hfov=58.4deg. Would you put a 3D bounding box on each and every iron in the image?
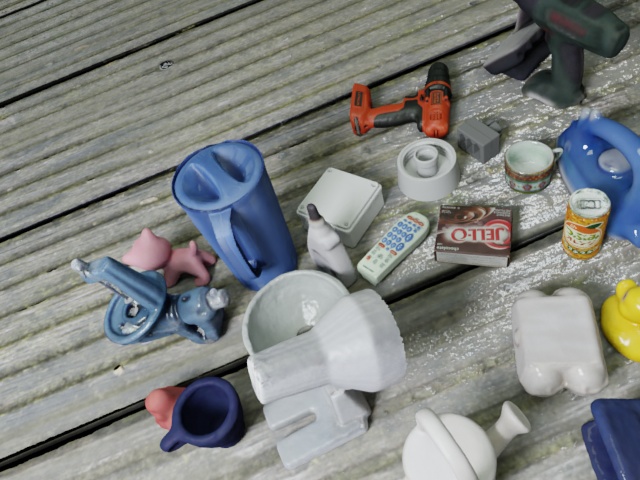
[{"bbox_3d":[0.433,-0.119,0.846,0.118,0.142,0.257,-24,52,-2],"label":"iron"}]

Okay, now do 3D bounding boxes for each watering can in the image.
[{"bbox_3d":[0.147,0.238,0.630,0.100,0.194,0.173,31,68,32],"label":"watering can"}]

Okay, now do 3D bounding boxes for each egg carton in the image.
[{"bbox_3d":[0.306,0.131,0.744,0.107,0.069,0.150,-5,53,13],"label":"egg carton"}]

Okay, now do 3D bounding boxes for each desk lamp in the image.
[{"bbox_3d":[0.008,0.173,0.707,0.203,0.214,0.117,-27,52,-5],"label":"desk lamp"}]

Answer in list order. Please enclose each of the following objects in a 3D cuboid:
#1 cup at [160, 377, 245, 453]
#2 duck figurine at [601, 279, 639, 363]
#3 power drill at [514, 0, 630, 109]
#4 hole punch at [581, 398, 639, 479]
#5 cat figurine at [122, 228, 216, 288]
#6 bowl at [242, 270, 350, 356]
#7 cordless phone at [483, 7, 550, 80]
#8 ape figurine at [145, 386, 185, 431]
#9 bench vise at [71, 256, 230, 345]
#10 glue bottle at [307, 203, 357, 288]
[{"bbox_3d":[-0.149,0.252,0.769,0.118,0.095,0.091,-38,53,-13],"label":"cup"},{"bbox_3d":[0.406,0.098,0.729,0.077,0.086,0.104,-16,52,4],"label":"duck figurine"},{"bbox_3d":[0.399,-0.335,0.973,0.076,0.209,0.228,-42,54,-16],"label":"power drill"},{"bbox_3d":[0.359,0.230,0.641,0.101,0.091,0.108,-13,52,7],"label":"hole punch"},{"bbox_3d":[-0.254,0.025,0.953,0.127,0.118,0.067,-6,53,12],"label":"cat figurine"},{"bbox_3d":[-0.024,0.131,0.836,0.167,0.075,0.167,-8,53,11],"label":"bowl"},{"bbox_3d":[0.367,-0.404,1.048,0.093,0.185,0.148,27,66,31],"label":"cordless phone"},{"bbox_3d":[-0.213,0.234,0.803,0.076,0.092,0.077,-25,52,-3],"label":"ape figurine"},{"bbox_3d":[-0.248,0.076,0.848,0.207,0.220,0.121,-22,51,0],"label":"bench vise"},{"bbox_3d":[0.008,0.003,0.858,0.037,0.173,0.078,-43,54,-16],"label":"glue bottle"}]
